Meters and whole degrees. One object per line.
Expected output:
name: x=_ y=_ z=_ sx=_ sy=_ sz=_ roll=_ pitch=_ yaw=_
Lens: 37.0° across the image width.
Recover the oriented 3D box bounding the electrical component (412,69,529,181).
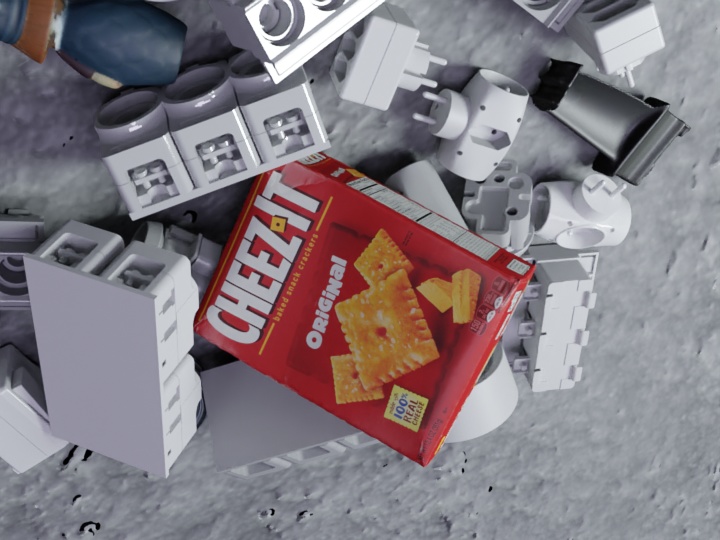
electrical component: x=0.080 y=-0.118 z=0.838 sx=0.079 sy=0.043 sz=0.077 roll=14 pitch=119 yaw=-22

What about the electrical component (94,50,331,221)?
electrical component: x=-0.107 y=-0.107 z=0.772 sx=0.150 sy=0.089 sz=0.061 roll=-20 pitch=125 yaw=0

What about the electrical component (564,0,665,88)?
electrical component: x=0.191 y=-0.171 z=0.805 sx=0.047 sy=0.083 sz=0.075 roll=-26 pitch=125 yaw=4

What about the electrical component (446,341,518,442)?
electrical component: x=0.080 y=0.093 z=0.944 sx=0.108 sy=0.108 sz=0.060 roll=-17 pitch=119 yaw=-2

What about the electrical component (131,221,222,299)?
electrical component: x=-0.153 y=-0.004 z=0.848 sx=0.057 sy=0.058 sz=0.078 roll=26 pitch=138 yaw=-23

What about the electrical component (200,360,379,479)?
electrical component: x=-0.049 y=0.114 z=0.914 sx=0.150 sy=0.089 sz=0.061 roll=-17 pitch=159 yaw=11

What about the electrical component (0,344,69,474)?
electrical component: x=-0.281 y=0.118 z=0.898 sx=0.061 sy=0.061 sz=0.096 roll=-32 pitch=125 yaw=8

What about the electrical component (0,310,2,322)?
electrical component: x=-0.327 y=0.057 z=0.849 sx=0.078 sy=0.058 sz=0.057 roll=7 pitch=118 yaw=-17

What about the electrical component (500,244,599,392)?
electrical component: x=0.170 y=0.044 z=0.957 sx=0.079 sy=0.063 sz=0.121 roll=-5 pitch=124 yaw=-11

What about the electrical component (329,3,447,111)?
electrical component: x=0.027 y=-0.156 z=0.798 sx=0.077 sy=0.047 sz=0.065 roll=13 pitch=119 yaw=-21

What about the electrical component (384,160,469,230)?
electrical component: x=0.052 y=-0.038 z=0.873 sx=0.043 sy=0.077 sz=0.079 roll=-23 pitch=166 yaw=-18

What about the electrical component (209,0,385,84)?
electrical component: x=-0.036 y=-0.195 z=0.724 sx=0.121 sy=0.063 sz=0.078 roll=-41 pitch=126 yaw=-16

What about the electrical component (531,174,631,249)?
electrical component: x=0.191 y=-0.054 z=0.896 sx=0.077 sy=0.044 sz=0.079 roll=8 pitch=154 yaw=-18

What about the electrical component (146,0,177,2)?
electrical component: x=-0.132 y=-0.229 z=0.703 sx=0.108 sy=0.060 sz=0.108 roll=-6 pitch=124 yaw=-9

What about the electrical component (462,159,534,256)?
electrical component: x=0.114 y=-0.043 z=0.882 sx=0.058 sy=0.078 sz=0.057 roll=4 pitch=146 yaw=13

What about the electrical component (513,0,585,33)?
electrical component: x=0.123 y=-0.213 z=0.772 sx=0.081 sy=0.063 sz=0.042 roll=29 pitch=113 yaw=-28

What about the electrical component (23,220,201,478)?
electrical component: x=-0.184 y=0.060 z=0.823 sx=0.105 sy=0.060 sz=0.186 roll=17 pitch=130 yaw=14

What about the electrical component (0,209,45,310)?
electrical component: x=-0.299 y=-0.012 z=0.806 sx=0.121 sy=0.063 sz=0.078 roll=1 pitch=123 yaw=-14
